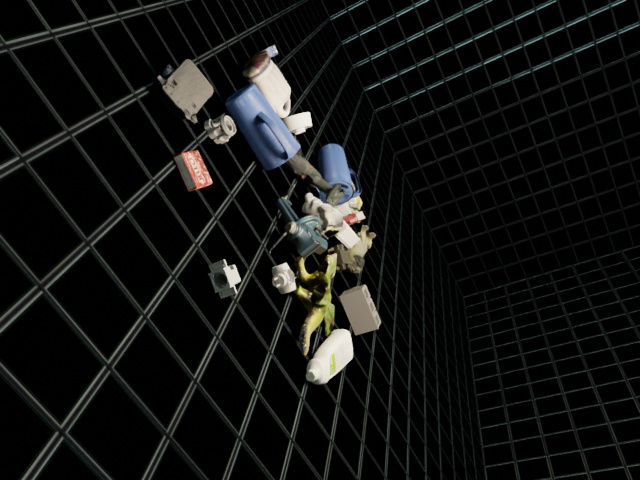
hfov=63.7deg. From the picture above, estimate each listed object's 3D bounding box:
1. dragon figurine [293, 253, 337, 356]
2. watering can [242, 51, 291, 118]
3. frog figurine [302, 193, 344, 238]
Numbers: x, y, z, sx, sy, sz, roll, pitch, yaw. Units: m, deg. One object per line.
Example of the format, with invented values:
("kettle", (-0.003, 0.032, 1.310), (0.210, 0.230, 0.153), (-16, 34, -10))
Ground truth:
("dragon figurine", (0.005, 0.195, 1.527), (0.238, 0.122, 0.420), (59, 30, -45))
("watering can", (-0.169, -0.494, 1.724), (0.220, 0.103, 0.356), (52, 27, -35))
("frog figurine", (0.005, -0.089, 1.760), (0.135, 0.123, 0.162), (104, -35, -67))
